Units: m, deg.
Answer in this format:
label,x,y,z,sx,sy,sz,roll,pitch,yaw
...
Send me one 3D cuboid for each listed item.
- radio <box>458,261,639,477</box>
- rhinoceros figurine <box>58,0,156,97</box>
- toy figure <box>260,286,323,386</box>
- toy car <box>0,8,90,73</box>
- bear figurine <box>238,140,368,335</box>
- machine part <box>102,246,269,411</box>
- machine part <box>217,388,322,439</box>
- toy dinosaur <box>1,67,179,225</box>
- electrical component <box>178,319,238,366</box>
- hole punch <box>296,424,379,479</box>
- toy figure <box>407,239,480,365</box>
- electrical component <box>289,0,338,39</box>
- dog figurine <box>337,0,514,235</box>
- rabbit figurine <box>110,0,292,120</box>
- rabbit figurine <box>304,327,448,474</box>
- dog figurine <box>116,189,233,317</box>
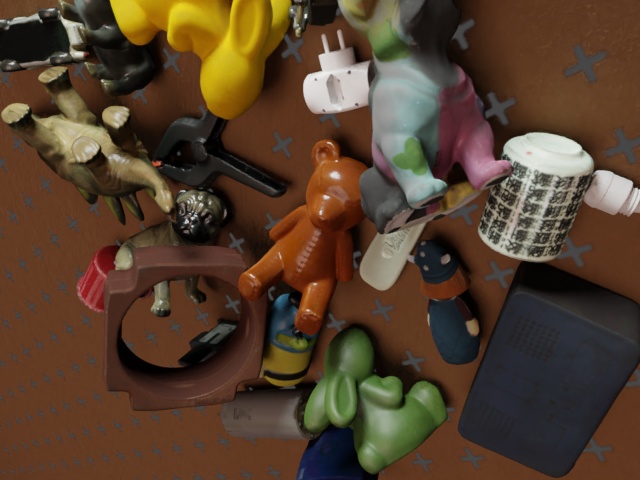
label,x,y,z,sx,sy,sz,roll,pitch,yaw
radio,0.246,0.147,0.590,0.131,0.073,0.229,21,127,20
rhinoceros figurine,-0.241,-0.263,0.639,0.073,0.112,0.190,46,149,33
toy figure,-0.041,0.138,0.759,0.089,0.082,0.180,33,126,10
toy car,-0.399,-0.282,0.763,0.202,0.056,0.073,4,112,29
bear figurine,0.000,-0.005,0.624,0.120,0.132,0.195,32,135,3
machine part,-0.176,0.111,0.702,0.087,0.201,0.200,-142,56,-62
machine part,-0.076,0.277,0.860,0.243,0.079,0.079,-13,108,37
toy dinosaur,-0.331,-0.123,0.740,0.472,0.105,0.198,32,156,31
electrical component,-0.161,0.171,0.827,0.075,0.119,0.047,-1,115,30
hole punch,0.028,0.329,0.795,0.116,0.142,0.092,7,122,13
toy figure,0.145,0.067,0.617,0.064,0.058,0.154,-10,106,23
electrical component,-0.008,-0.239,0.516,0.045,0.102,0.078,-8,98,-3
dog figurine,0.081,-0.130,0.502,0.191,0.108,0.219,135,119,-72
rabbit figurine,-0.108,-0.222,0.580,0.162,0.122,0.173,-20,99,22
rabbit figurine,0.052,0.205,0.709,0.170,0.159,0.121,60,141,10
dog figurine,-0.223,-0.009,0.791,0.172,0.121,0.190,26,113,14
